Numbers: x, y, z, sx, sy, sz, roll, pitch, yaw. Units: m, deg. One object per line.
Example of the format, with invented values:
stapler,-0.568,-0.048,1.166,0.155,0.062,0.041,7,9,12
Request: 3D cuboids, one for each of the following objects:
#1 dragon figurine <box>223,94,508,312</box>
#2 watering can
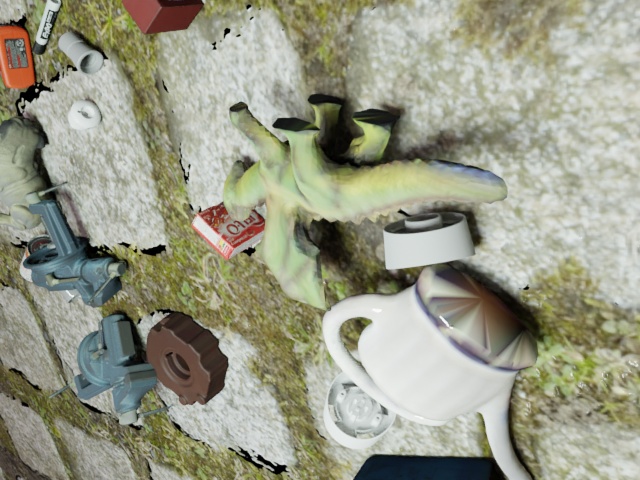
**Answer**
dragon figurine,0.002,-0.030,0.594,0.415,0.123,0.238,32,128,40
watering can,0.168,0.163,0.614,0.348,0.106,0.220,35,129,0
